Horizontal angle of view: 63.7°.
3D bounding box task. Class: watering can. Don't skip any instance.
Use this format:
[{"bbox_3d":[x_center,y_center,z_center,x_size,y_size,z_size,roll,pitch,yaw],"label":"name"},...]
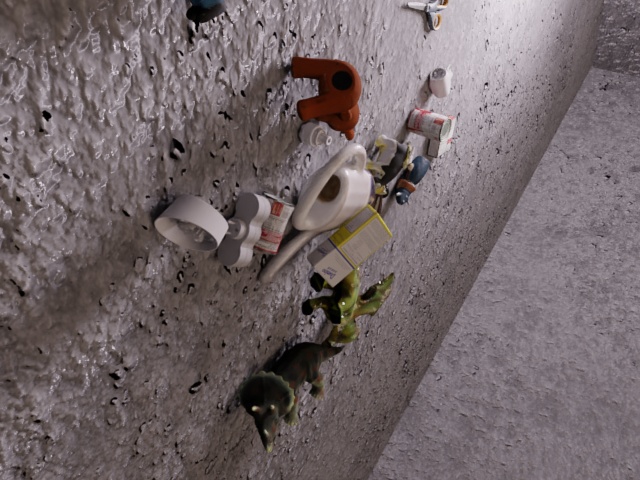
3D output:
[{"bbox_3d":[0.003,-0.055,1.102,0.343,0.105,0.225,-57,158,18],"label":"watering can"}]

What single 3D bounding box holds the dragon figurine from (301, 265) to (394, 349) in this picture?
[{"bbox_3d":[0.093,0.128,1.300,0.244,0.124,0.402,-11,132,-44],"label":"dragon figurine"}]
